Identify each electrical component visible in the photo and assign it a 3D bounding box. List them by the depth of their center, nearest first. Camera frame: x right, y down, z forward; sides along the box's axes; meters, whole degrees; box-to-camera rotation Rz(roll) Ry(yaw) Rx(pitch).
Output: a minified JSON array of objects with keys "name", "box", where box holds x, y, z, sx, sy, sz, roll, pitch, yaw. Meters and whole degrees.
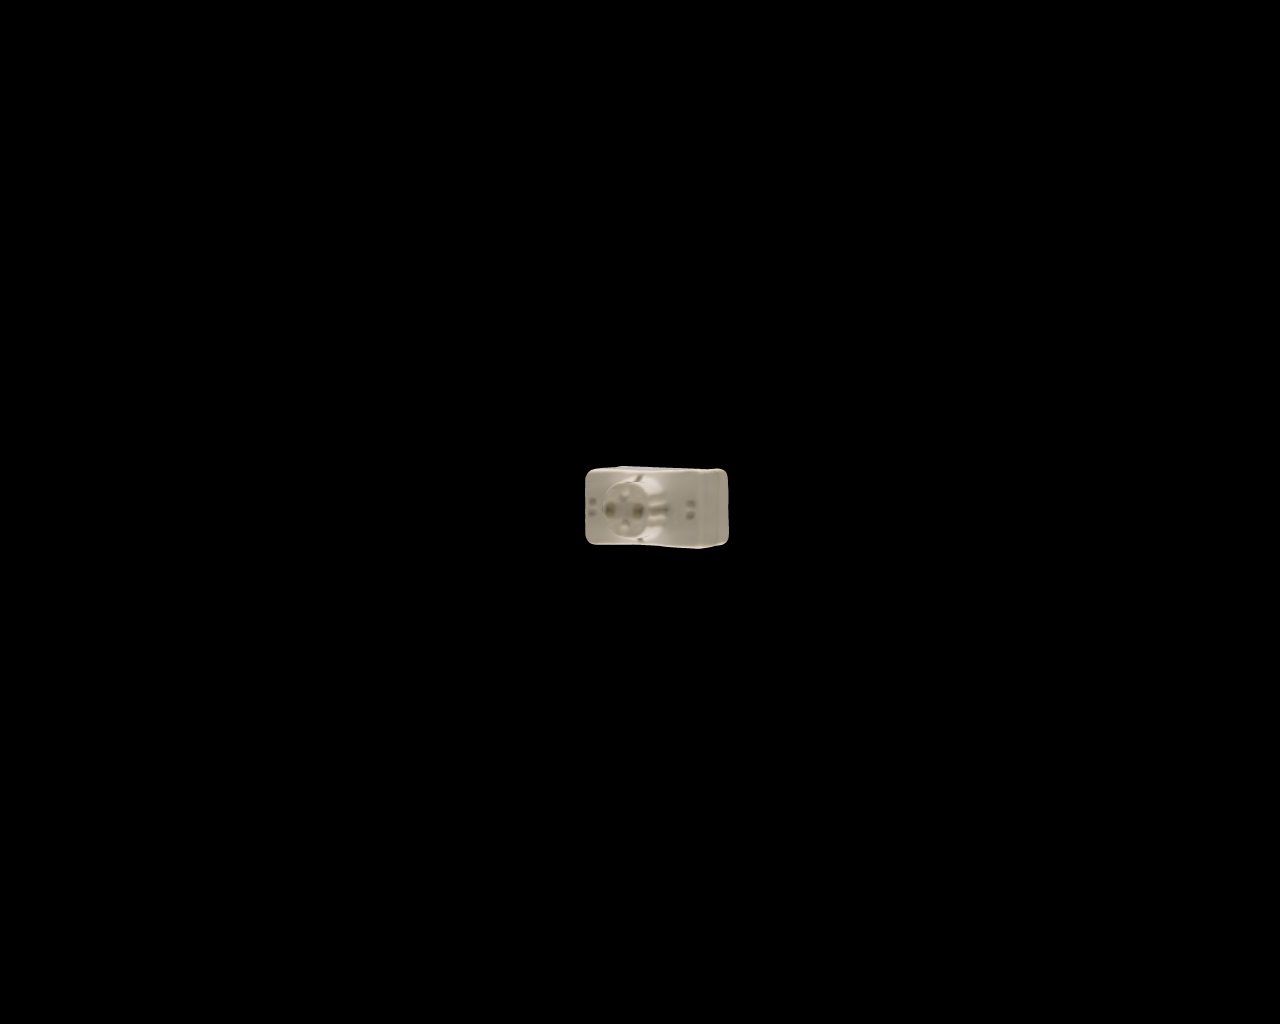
[{"name":"electrical component","box":[0.001,-0.003,0.650,0.083,0.047,0.076,2,4,31]}]
